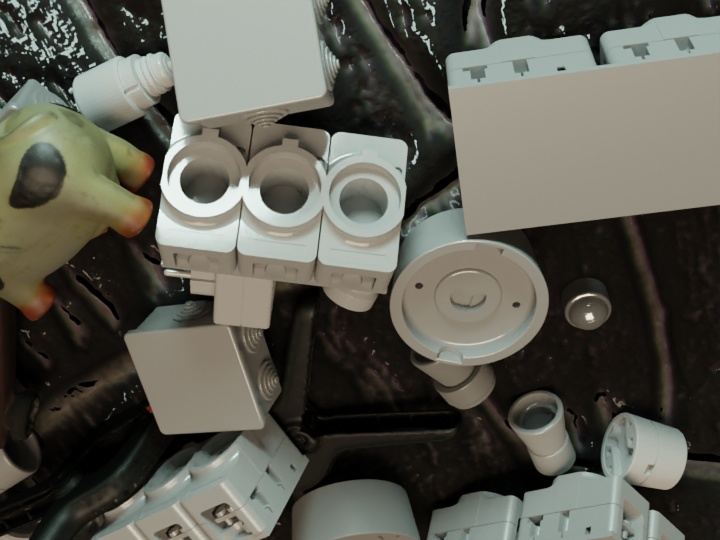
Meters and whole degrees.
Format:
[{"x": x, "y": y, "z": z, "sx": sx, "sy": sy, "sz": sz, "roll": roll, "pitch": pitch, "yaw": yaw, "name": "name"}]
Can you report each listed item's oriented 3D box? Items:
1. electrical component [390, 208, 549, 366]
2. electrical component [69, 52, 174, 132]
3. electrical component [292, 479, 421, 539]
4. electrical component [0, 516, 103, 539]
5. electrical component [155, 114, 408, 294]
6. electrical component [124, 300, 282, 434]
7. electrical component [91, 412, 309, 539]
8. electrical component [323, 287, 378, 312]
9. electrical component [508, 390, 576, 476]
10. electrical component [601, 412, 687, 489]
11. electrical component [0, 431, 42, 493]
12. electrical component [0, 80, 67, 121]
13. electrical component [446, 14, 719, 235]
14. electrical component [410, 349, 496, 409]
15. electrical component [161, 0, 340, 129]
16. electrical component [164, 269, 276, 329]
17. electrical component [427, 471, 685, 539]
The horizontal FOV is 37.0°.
[{"x": 0.075, "y": 0.007, "z": 0.755, "sx": 0.108, "sy": 0.060, "sz": 0.108, "roll": 1, "pitch": 126, "yaw": 1, "name": "electrical component"}, {"x": -0.145, "y": -0.117, "z": 0.684, "sx": 0.078, "sy": 0.040, "sz": 0.040, "roll": -22, "pitch": 122, "yaw": 16, "name": "electrical component"}, {"x": -0.006, "y": 0.211, "z": 0.898, "sx": 0.108, "sy": 0.060, "sz": 0.108, "roll": -7, "pitch": 146, "yaw": -5, "name": "electrical component"}, {"x": -0.251, "y": 0.246, "z": 0.940, "sx": 0.138, "sy": 0.052, "sz": 0.073, "roll": 12, "pitch": 125, "yaw": -7, "name": "electrical component"}, {"x": -0.049, "y": -0.043, "z": 0.693, "sx": 0.150, "sy": 0.089, "sz": 0.061, "roll": 7, "pitch": 163, "yaw": -3, "name": "electrical component"}, {"x": -0.113, "y": 0.070, "z": 0.795, "sx": 0.100, "sy": 0.048, "sz": 0.099, "roll": -6, "pitch": 114, "yaw": 22, "name": "electrical component"}, {"x": -0.127, "y": 0.175, "z": 0.832, "sx": 0.150, "sy": 0.089, "sz": 0.061, "roll": -28, "pitch": 106, "yaw": 30, "name": "electrical component"}, {"x": 0.000, "y": 0.000, "z": 0.765, "sx": 0.040, "sy": 0.040, "sz": 0.046, "roll": 21, "pitch": 118, "yaw": -13, "name": "electrical component"}, {"x": 0.148, "y": 0.133, "z": 0.857, "sx": 0.044, "sy": 0.044, "sz": 0.065, "roll": -17, "pitch": 128, "yaw": 13, "name": "electrical component"}, {"x": 0.227, "y": 0.145, "z": 0.856, "sx": 0.047, "sy": 0.055, "sz": 0.055, "roll": 15, "pitch": 125, "yaw": -14, "name": "electrical component"}, {"x": -0.293, "y": 0.151, "z": 0.872, "sx": 0.047, "sy": 0.055, "sz": 0.055, "roll": -28, "pitch": 120, "yaw": 16, "name": "electrical component"}, {"x": -0.215, "y": -0.066, "z": 0.717, "sx": 0.100, "sy": 0.048, "sz": 0.100, "roll": -38, "pitch": 117, "yaw": 25, "name": "electrical component"}, {"x": 0.153, "y": -0.093, "z": 0.681, "sx": 0.186, "sy": 0.060, "sz": 0.105, "roll": -7, "pitch": 125, "yaw": 6, "name": "electrical component"}, {"x": 0.071, "y": 0.072, "z": 0.812, "sx": 0.045, "sy": 0.045, "sz": 0.055, "roll": -29, "pitch": 120, "yaw": 20, "name": "electrical component"}, {"x": -0.065, "y": -0.134, "z": 0.642, "sx": 0.100, "sy": 0.048, "sz": 0.099, "roll": -9, "pitch": 89, "yaw": 8, "name": "electrical component"}, {"x": -0.097, "y": 0.000, "z": 0.751, "sx": 0.077, "sy": 0.065, "sz": 0.047, "roll": 6, "pitch": 126, "yaw": -3, "name": "electrical component"}, {"x": 0.156, "y": 0.227, "z": 0.880, "sx": 0.186, "sy": 0.060, "sz": 0.105, "roll": -22, "pitch": 129, "yaw": 39, "name": "electrical component"}]
